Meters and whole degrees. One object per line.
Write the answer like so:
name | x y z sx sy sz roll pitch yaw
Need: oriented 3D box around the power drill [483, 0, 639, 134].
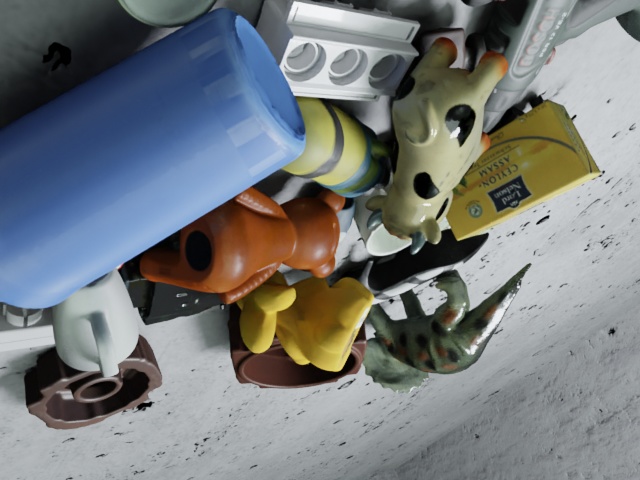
power drill | 0.256 -0.216 0.554 0.207 0.086 0.231 -15 150 -7

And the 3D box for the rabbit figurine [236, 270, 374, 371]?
rabbit figurine | -0.039 0.089 0.658 0.121 0.173 0.162 -64 164 13

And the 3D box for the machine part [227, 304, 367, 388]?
machine part | -0.034 0.156 0.819 0.202 0.087 0.200 -2 146 -4

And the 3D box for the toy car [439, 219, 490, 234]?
toy car | 0.199 -0.044 0.779 0.201 0.056 0.073 0 140 -39

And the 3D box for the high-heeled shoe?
high-heeled shoe | 0.147 0.051 0.862 0.249 0.086 0.145 -10 147 -17

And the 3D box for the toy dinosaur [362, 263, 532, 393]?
toy dinosaur | 0.192 0.157 0.891 0.131 0.192 0.405 -25 -177 -34

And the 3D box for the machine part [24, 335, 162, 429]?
machine part | -0.308 0.192 0.740 0.179 0.056 0.179 -20 148 -14

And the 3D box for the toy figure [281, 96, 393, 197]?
toy figure | 0.014 -0.089 0.531 0.082 0.089 0.180 -50 142 11

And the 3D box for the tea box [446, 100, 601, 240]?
tea box | 0.225 -0.078 0.642 0.170 0.098 0.068 -33 166 36

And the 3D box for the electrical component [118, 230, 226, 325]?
electrical component | -0.165 0.041 0.622 0.134 0.058 0.114 -9 143 -29

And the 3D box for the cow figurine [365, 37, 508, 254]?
cow figurine | 0.102 -0.072 0.506 0.127 0.086 0.194 -47 155 -21

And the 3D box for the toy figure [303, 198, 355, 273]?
toy figure | -0.003 -0.003 0.686 0.064 0.058 0.154 20 138 -6

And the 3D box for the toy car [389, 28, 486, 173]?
toy car | 0.116 -0.142 0.570 0.089 0.053 0.202 -6 147 3

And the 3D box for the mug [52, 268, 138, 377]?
mug | -0.222 0.073 0.523 0.081 0.110 0.107 -11 133 -21

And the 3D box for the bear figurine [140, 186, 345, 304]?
bear figurine | -0.068 -0.011 0.561 0.196 0.132 0.120 -16 118 -54

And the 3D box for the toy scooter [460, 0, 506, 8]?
toy scooter | 0.145 -0.267 0.384 0.135 0.075 0.183 -31 145 6

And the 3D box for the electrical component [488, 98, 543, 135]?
electrical component | 0.252 -0.137 0.697 0.078 0.045 0.102 19 129 -15
